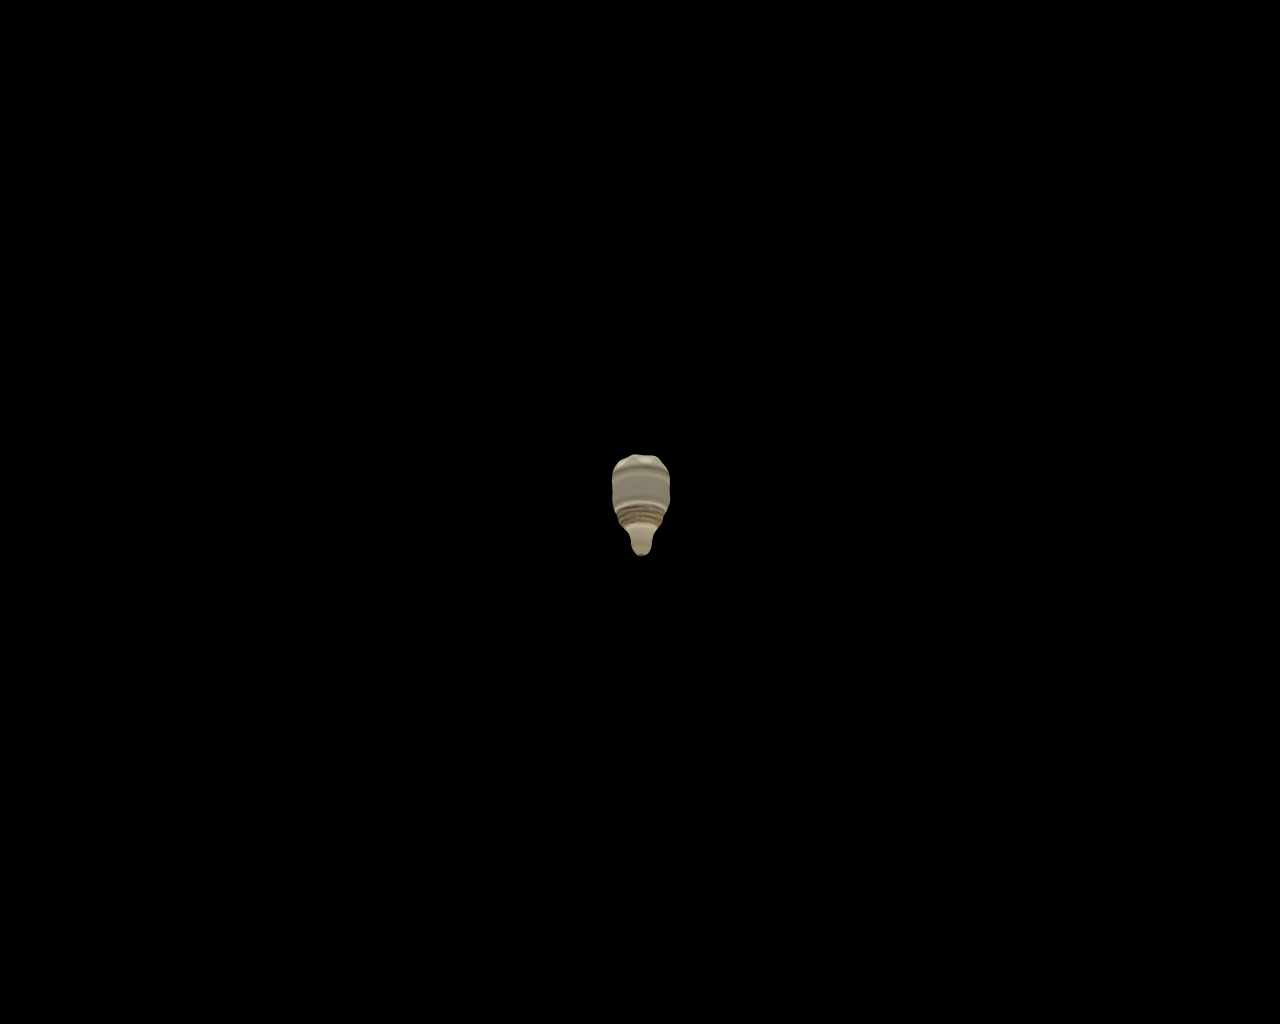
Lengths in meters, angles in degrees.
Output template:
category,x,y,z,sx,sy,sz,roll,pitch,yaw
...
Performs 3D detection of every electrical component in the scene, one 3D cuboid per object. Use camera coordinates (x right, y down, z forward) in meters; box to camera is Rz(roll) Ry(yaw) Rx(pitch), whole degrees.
category,x,y,z,sx,sy,sz,roll,pitch,yaw
electrical component,0.001,-0.003,0.650,0.035,0.061,0.035,0,-20,0
